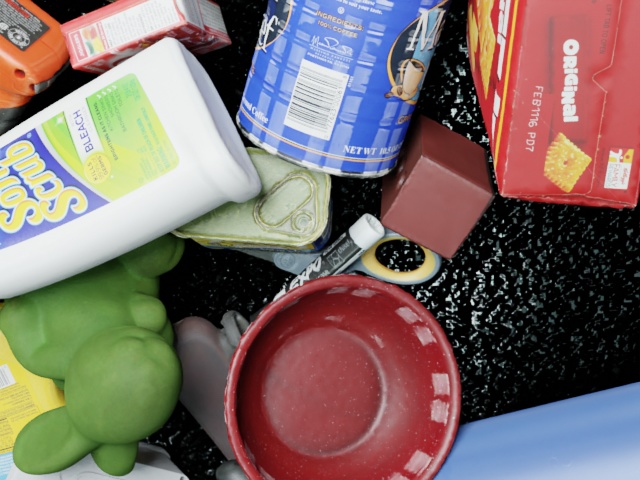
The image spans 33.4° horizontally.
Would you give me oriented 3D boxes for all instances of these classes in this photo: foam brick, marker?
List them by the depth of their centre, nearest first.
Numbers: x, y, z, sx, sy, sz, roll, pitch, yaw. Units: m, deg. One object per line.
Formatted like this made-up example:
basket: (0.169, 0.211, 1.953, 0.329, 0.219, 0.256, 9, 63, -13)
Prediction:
foam brick: (0.072, -0.034, 0.666, 0.051, 0.078, 0.053, 28, 114, -9)
marker: (-0.005, 0.027, 0.715, 0.020, 0.020, 0.121, 41, 116, -13)

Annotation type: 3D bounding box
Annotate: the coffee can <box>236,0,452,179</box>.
coffee can: (0.017, -0.121, 0.618, 0.103, 0.102, 0.140, 17, 115, -2)

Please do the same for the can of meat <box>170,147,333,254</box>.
can of meat: (-0.042, -0.022, 0.672, 0.102, 0.084, 0.057, 4, 83, 5)

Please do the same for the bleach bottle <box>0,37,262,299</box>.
bleach bottle: (-0.165, -0.012, 0.613, 0.251, 0.068, 0.102, -29, 71, 8)

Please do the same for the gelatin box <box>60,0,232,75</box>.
gelatin box: (-0.101, -0.122, 0.637, 0.073, 0.089, 0.030, -18, 89, 12)

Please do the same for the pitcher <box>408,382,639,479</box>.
pitcher: (0.185, 0.176, 0.718, 0.243, 0.149, 0.145, -14, 114, 15)

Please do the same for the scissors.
scissors: (-0.005, 0.001, 0.722, 0.201, 0.016, 0.096, 32, 117, -10)

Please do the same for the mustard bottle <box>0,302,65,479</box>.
mustard bottle: (-0.218, 0.142, 0.786, 0.096, 0.058, 0.191, -18, 113, -4)

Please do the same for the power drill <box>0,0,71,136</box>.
power drill: (-0.251, -0.093, 0.665, 0.184, 0.057, 0.188, 36, 130, -11)

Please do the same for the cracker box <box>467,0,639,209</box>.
cracker box: (0.119, -0.133, 0.540, 0.072, 0.213, 0.164, 3, 115, 3)

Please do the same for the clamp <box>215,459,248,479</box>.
clamp: (0.001, 0.225, 0.727, 0.172, 0.039, 0.120, 15, 118, 26)

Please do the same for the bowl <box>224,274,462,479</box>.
bowl: (0.010, 0.104, 0.711, 0.162, 0.055, 0.162, 1, 87, -16)
